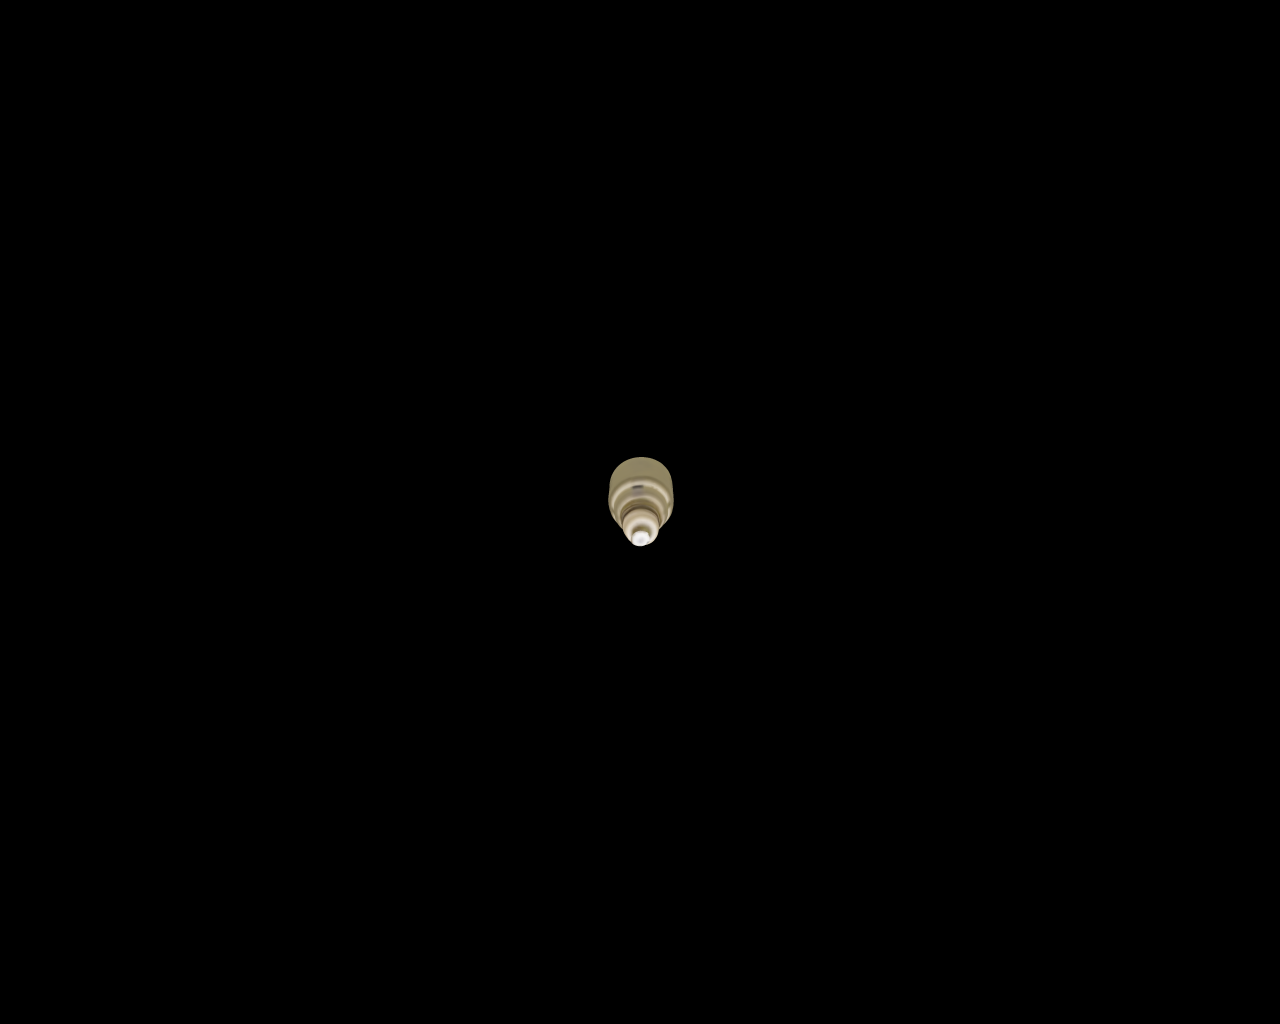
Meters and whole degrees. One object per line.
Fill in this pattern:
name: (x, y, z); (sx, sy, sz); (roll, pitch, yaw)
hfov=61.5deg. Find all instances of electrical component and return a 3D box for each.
electrical component: (0.001, -0.003, 0.650); (0.040, 0.040, 0.078); (0, 30, 0)
